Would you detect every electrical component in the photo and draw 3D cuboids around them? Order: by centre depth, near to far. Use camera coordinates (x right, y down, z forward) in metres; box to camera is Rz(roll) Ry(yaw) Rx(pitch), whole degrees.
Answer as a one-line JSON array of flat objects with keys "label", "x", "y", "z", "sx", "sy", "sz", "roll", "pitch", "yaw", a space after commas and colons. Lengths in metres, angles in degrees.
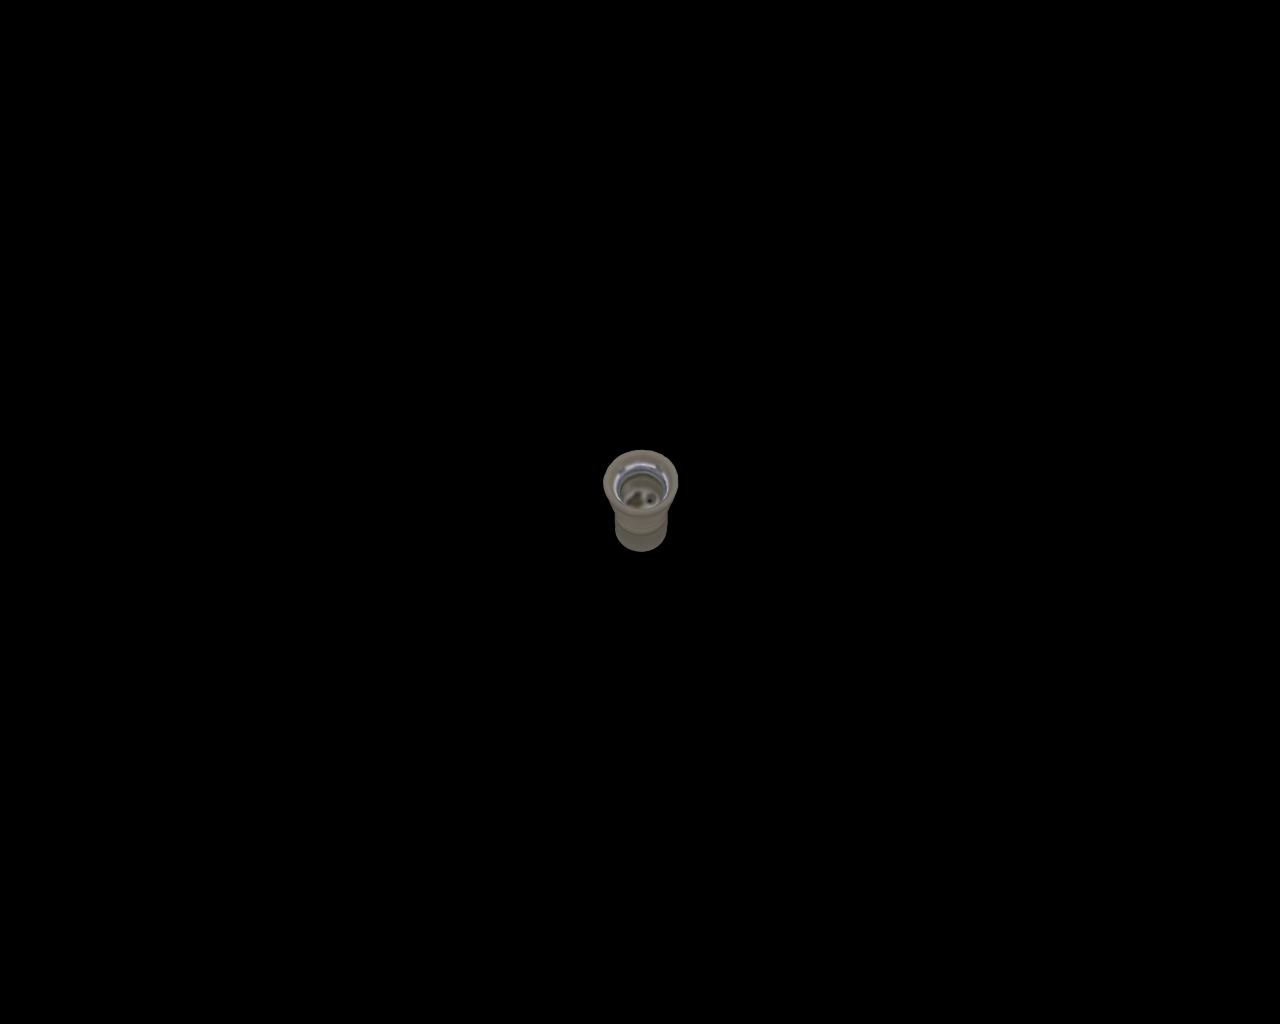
[{"label": "electrical component", "x": 0.001, "y": -0.003, "z": 0.650, "sx": 0.044, "sy": 0.044, "sz": 0.065, "roll": 0, "pitch": -30, "yaw": 0}]
